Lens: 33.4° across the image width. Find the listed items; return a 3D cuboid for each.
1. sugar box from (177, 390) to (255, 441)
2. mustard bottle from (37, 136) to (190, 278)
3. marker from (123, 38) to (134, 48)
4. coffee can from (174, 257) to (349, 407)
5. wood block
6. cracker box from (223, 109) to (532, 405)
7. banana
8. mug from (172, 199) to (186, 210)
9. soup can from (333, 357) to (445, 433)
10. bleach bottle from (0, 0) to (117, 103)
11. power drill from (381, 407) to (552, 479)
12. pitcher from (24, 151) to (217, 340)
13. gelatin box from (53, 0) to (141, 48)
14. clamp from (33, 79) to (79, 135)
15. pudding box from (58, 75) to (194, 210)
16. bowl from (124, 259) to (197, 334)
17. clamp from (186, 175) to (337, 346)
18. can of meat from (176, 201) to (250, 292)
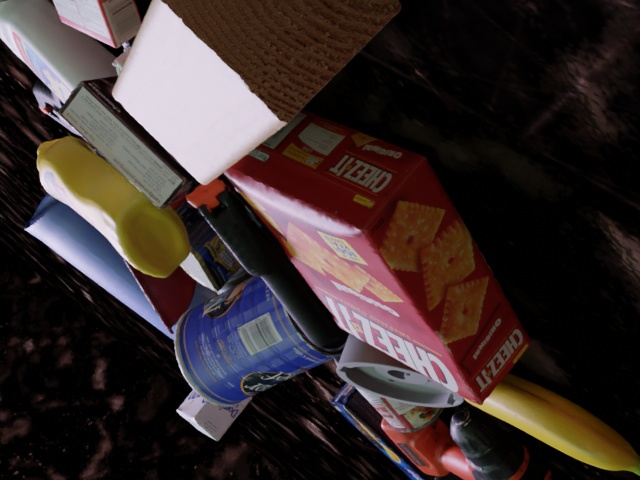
[{"bbox_3d":[-0.086,0.142,1.214,0.048,0.176,0.093,44,165,-12],"label":"sugar box"},{"bbox_3d":[-0.197,-0.043,0.946,0.192,0.058,0.096,35,168,39],"label":"mustard bottle"},{"bbox_3d":[-0.143,-0.149,0.853,0.020,0.020,0.121,32,162,32],"label":"marker"},{"bbox_3d":[-0.051,0.084,0.993,0.141,0.102,0.102,-29,115,33],"label":"coffee can"},{"bbox_3d":[-0.047,-0.106,0.605,0.090,0.090,0.206,45,165,-8],"label":"wood block"},{"bbox_3d":[0.038,0.010,0.752,0.164,0.072,0.213,27,160,44],"label":"cracker box"},{"bbox_3d":[0.172,0.141,0.852,0.198,0.037,0.069,25,157,45],"label":"banana"},{"bbox_3d":[-0.163,-0.044,1.068,0.093,0.081,0.117,42,165,-2],"label":"mug"},{"bbox_3d":[0.066,0.124,1.003,0.102,0.068,0.069,50,163,-27],"label":"soup can"},{"bbox_3d":[-0.217,-0.151,0.948,0.251,0.068,0.103,43,165,3],"label":"bleach bottle"},{"bbox_3d":[0.145,0.211,1.072,0.184,0.057,0.188,50,163,-28],"label":"power drill"},{"bbox_3d":[-0.222,0.009,1.297,0.242,0.145,0.149,42,-171,-17],"label":"pitcher"},{"bbox_3d":[-0.167,-0.188,0.754,0.073,0.030,0.089,29,146,37],"label":"gelatin box"},{"bbox_3d":[-0.253,-0.133,1.129,0.120,0.039,0.172,53,166,-19],"label":"clamp"},{"bbox_3d":[-0.140,-0.080,0.844,0.113,0.039,0.090,41,-163,2],"label":"pudding box"},{"bbox_3d":[-0.180,0.021,1.163,0.162,0.055,0.162,57,172,12],"label":"bowl"},{"bbox_3d":[-0.049,0.004,0.835,0.164,0.036,0.210,56,-178,16],"label":"clamp"},{"bbox_3d":[-0.096,-0.008,1.001,0.057,0.084,0.102,34,163,25],"label":"can of meat"}]
